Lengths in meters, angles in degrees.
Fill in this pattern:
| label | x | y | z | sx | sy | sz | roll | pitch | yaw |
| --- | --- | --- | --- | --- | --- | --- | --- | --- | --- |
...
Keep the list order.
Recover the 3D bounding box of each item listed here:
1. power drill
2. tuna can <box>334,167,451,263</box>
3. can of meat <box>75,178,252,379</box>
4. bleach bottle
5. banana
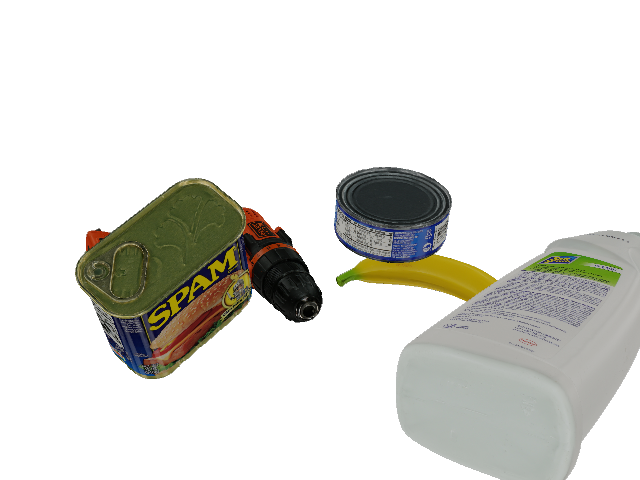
| label | x | y | z | sx | sy | sz | roll | pitch | yaw |
| --- | --- | --- | --- | --- | --- | --- | --- | --- | --- |
| power drill | -0.107 | 0.030 | 0.960 | 0.187 | 0.057 | 0.185 | -5 | 25 | -23 |
| tuna can | 0.053 | -0.019 | 0.792 | 0.086 | 0.034 | 0.086 | 3 | 33 | -2 |
| can of meat | -0.090 | 0.026 | 0.650 | 0.057 | 0.102 | 0.084 | 39 | -25 | 25 |
| bleach bottle | 0.147 | 0.048 | 0.619 | 0.103 | 0.068 | 0.250 | 15 | 26 | 33 |
| banana | 0.119 | 0.044 | 1.113 | 0.198 | 0.037 | 0.069 | 9 | 48 | 23 |
